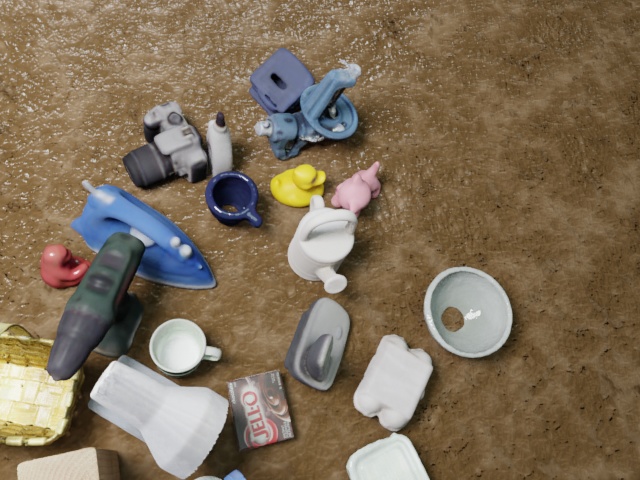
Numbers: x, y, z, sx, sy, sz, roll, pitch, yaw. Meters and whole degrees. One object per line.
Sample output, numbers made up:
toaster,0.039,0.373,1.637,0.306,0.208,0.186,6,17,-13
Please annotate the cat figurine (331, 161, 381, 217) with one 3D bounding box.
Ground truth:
cat figurine,0.073,-0.096,1.071,0.067,0.117,0.128,38,67,4

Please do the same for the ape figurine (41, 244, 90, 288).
ape figurine,-0.420,0.036,0.929,0.076,0.092,0.078,-37,81,-22

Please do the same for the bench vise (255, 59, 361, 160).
bench vise,-0.006,-0.228,1.048,0.208,0.219,0.121,-35,80,-21

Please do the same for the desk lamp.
desk lamp,-0.240,0.244,0.823,0.203,0.213,0.118,29,67,0

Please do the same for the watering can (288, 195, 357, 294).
watering can,0.011,0.003,0.979,0.101,0.194,0.173,-28,77,-20

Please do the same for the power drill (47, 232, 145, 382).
power drill,-0.323,0.111,0.858,0.075,0.208,0.230,17,67,-5

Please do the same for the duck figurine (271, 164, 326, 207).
duck figurine,-0.038,-0.110,1.070,0.105,0.086,0.077,-2,70,-13

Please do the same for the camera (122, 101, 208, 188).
camera,-0.287,-0.165,1.029,0.137,0.100,0.143,-28,78,-20

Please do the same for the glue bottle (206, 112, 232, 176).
glue bottle,-0.179,-0.178,1.017,0.037,0.173,0.078,-16,74,-17

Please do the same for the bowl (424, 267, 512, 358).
bowl,0.258,0.137,1.046,0.167,0.074,0.167,4,69,-11

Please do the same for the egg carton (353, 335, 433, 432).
egg carton,0.127,0.244,0.980,0.107,0.069,0.150,30,66,0

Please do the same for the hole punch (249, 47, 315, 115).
hole punch,-0.076,-0.305,1.132,0.101,0.091,0.108,-40,82,-22

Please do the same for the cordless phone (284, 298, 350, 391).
cordless phone,0.010,0.159,0.924,0.094,0.185,0.147,18,67,-4

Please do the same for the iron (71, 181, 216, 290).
iron,-0.282,-0.008,0.948,0.258,0.141,0.119,30,67,0

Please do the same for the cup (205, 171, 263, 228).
cup,-0.148,-0.055,1.020,0.117,0.095,0.092,43,67,6
